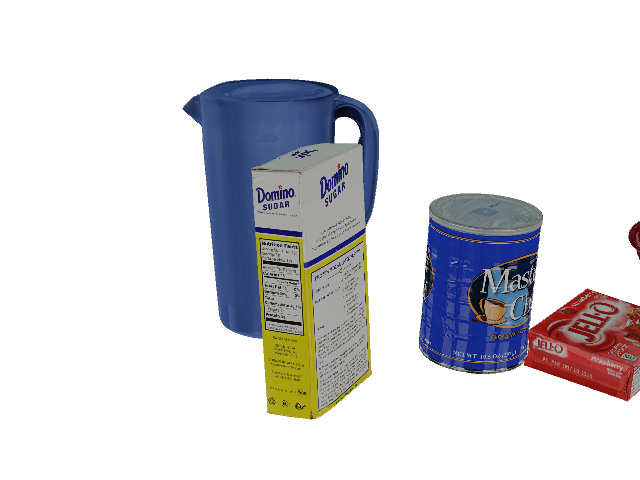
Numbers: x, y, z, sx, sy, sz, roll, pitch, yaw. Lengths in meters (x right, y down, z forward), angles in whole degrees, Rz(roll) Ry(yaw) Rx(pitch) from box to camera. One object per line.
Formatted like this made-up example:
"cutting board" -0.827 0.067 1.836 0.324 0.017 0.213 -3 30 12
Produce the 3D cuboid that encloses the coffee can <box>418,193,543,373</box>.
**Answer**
"coffee can" 0.147 0.038 0.988 0.103 0.140 0.103 2 20 -1

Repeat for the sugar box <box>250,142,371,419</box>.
"sugar box" -0.004 0.026 0.743 0.048 0.176 0.093 3 16 28

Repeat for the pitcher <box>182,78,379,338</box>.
"pitcher" -0.038 -0.033 1.035 0.144 0.243 0.149 -13 21 -34

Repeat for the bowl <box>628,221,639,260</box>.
"bowl" 0.413 0.024 1.149 0.162 0.055 0.162 -2 24 0

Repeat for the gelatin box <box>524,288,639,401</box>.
"gelatin box" 0.188 0.067 0.705 0.073 0.030 0.089 19 27 35
